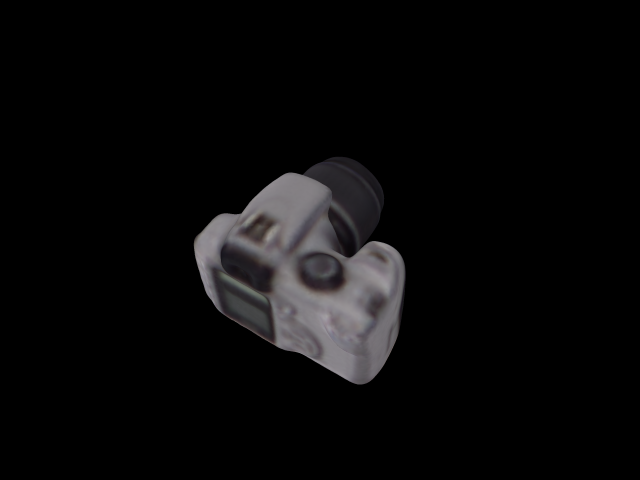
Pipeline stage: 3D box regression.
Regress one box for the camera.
[{"bbox_3d":[0.004,0.001,0.400,0.142,0.101,0.137,25,54,20],"label":"camera"}]
